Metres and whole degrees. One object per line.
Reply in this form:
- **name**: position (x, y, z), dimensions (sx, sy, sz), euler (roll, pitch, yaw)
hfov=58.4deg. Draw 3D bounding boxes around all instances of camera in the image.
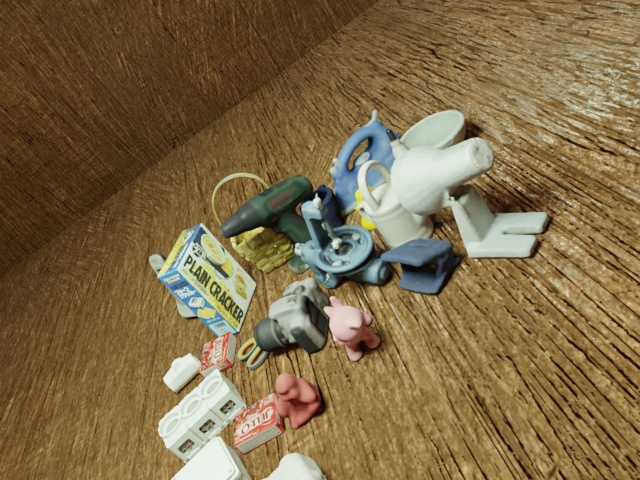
- **camera**: position (-0.063, 0.152, 1.119), dimensions (0.136, 0.101, 0.143), euler (-25, 31, 23)

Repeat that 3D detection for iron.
- **iron**: position (0.099, -0.191, 1.400), dimensions (0.259, 0.142, 0.118), euler (-48, 30, -18)

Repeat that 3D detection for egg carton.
- **egg carton**: position (-0.029, 0.369, 0.791), dimensions (0.107, 0.069, 0.150), euler (-43, 29, -10)

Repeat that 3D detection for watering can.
- **watering can**: position (0.143, -0.075, 1.122), dimensions (0.172, 0.194, 0.101), euler (-22, 32, 26)

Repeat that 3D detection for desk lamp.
- **desk lamp**: position (0.250, -0.078, 0.982), dimensions (0.202, 0.214, 0.118), euler (-2, 44, 47)

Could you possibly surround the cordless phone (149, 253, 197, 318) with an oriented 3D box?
- **cordless phone**: position (-0.330, 0.101, 1.410), dimensions (0.147, 0.185, 0.094), euler (-17, 35, 34)

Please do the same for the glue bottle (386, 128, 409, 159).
- **glue bottle**: position (0.187, -0.169, 1.234), dimensions (0.037, 0.173, 0.078), euler (-35, 28, 5)

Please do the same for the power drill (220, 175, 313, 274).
- **power drill**: position (-0.085, -0.027, 1.296), dimensions (0.230, 0.209, 0.075), euler (-45, 29, -14)

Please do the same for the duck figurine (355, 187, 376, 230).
- **duck figurine**: position (0.116, -0.086, 1.284), dimensions (0.077, 0.086, 0.105), euler (0, 45, 48)

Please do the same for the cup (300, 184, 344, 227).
- **cup**: position (0.015, -0.071, 1.369), dimensions (0.091, 0.095, 0.118), euler (-22, 32, 27)

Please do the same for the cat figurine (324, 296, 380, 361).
- **cat figurine**: position (0.047, 0.142, 0.990), dimensions (0.067, 0.118, 0.127), euler (-35, 28, 5)

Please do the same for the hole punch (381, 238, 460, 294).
- **hole punch**: position (0.179, 0.031, 1.032), dimensions (0.108, 0.091, 0.101), euler (5, 50, 52)

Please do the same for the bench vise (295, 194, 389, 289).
- **bench vise**: position (0.007, 0.012, 1.120), dimensions (0.206, 0.220, 0.121), euler (-16, 35, 35)

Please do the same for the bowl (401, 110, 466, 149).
- **bowl**: position (0.268, -0.221, 1.323), dimensions (0.167, 0.075, 0.167), euler (-28, 30, 18)

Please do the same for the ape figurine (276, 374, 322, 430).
- **ape figurine**: position (-0.042, 0.257, 0.949), dimensions (0.077, 0.092, 0.076), euler (-12, 38, 39)
